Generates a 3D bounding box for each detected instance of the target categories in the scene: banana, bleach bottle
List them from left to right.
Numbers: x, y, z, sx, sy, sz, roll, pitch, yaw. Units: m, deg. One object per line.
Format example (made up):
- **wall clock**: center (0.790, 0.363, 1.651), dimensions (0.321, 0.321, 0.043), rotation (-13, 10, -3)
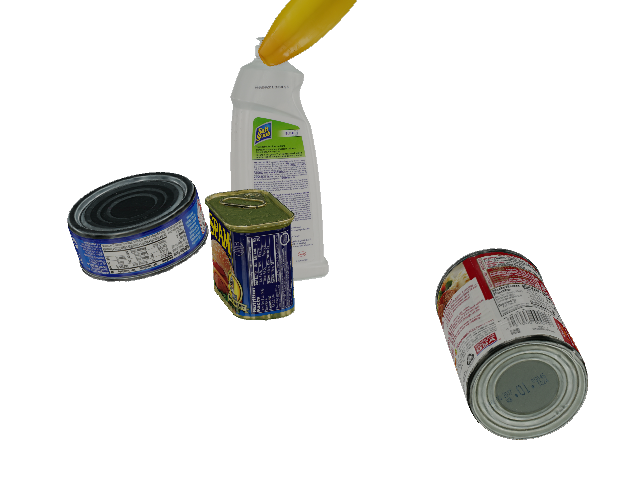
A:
- **bleach bottle**: center (-0.043, -0.084, 1.113), dimensions (0.102, 0.251, 0.068), rotation (-6, 16, -22)
- **banana**: center (0.013, -0.202, 0.759), dimensions (0.070, 0.197, 0.037), rotation (-9, -40, 39)

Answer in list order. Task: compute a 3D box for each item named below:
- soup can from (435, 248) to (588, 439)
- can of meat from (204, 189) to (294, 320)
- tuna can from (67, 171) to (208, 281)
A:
- **soup can**: center (0.108, 0.057, 0.614), dimensions (0.068, 0.068, 0.102), rotation (0, 27, -4)
- **can of meat**: center (-0.058, 0.011, 0.888), dimensions (0.057, 0.084, 0.102), rotation (-9, 20, -18)
- **tuna can**: center (-0.117, -0.011, 0.683), dimensions (0.086, 0.034, 0.086), rotation (-9, 29, 5)
